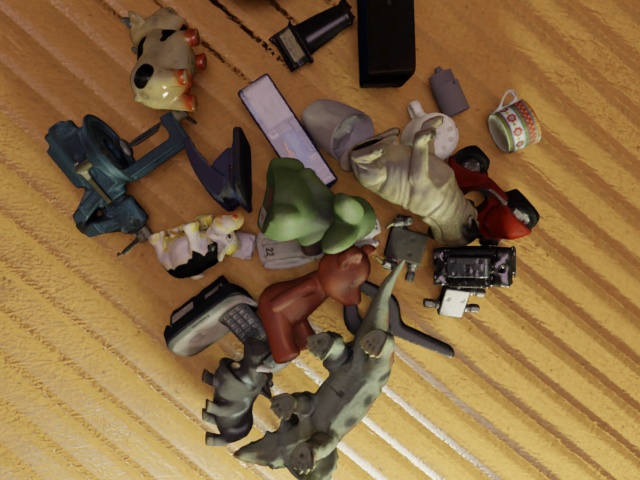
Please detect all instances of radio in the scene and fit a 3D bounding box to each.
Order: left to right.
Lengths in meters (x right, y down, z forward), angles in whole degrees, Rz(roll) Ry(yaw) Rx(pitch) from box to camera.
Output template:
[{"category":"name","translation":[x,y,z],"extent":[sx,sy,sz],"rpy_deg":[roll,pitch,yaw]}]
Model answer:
[{"category":"radio","translation":[0.097,-0.351,0.818],"extent":[0.073,0.131,0.229],"rpy_deg":[-1,92,-1]}]

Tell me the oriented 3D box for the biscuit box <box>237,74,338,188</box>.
[{"category":"biscuit box","translation":[-0.050,-0.160,0.858],"extent":[0.059,0.063,0.202],"rpy_deg":[-33,93,0]}]

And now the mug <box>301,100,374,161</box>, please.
[{"category":"mug","translation":[0.026,-0.172,0.845],"extent":[0.081,0.109,0.107],"rpy_deg":[-46,50,-3]}]

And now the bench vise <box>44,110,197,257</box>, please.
[{"category":"bench vise","translation":[-0.293,-0.114,0.831],"extent":[0.241,0.129,0.223],"rpy_deg":[-33,95,5]}]

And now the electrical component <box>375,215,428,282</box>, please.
[{"category":"electrical component","translation":[0.134,0.011,0.874],"extent":[0.078,0.045,0.102],"rpy_deg":[20,92,0]}]

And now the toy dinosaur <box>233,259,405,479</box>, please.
[{"category":"toy dinosaur","translation":[0.036,0.223,0.818],"extent":[0.131,0.192,0.405],"rpy_deg":[40,89,25]}]

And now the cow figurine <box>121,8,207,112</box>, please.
[{"category":"cow figurine","translation":[-0.242,-0.279,0.815],"extent":[0.127,0.085,0.195],"rpy_deg":[-1,57,1]}]

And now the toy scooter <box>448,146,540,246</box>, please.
[{"category":"toy scooter","translation":[0.248,-0.051,0.858],"extent":[0.184,0.075,0.135],"rpy_deg":[42,112,-13]}]

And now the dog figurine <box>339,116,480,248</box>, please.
[{"category":"dog figurine","translation":[0.133,-0.065,0.792],"extent":[0.172,0.121,0.190],"rpy_deg":[-6,113,35]}]

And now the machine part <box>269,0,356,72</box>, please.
[{"category":"machine part","translation":[-0.007,-0.334,0.865],"extent":[0.139,0.039,0.084],"rpy_deg":[-35,84,3]}]

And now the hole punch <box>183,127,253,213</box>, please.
[{"category":"hole punch","translation":[-0.153,-0.102,0.828],"extent":[0.092,0.142,0.115],"rpy_deg":[-6,78,-2]}]

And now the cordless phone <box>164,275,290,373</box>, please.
[{"category":"cordless phone","translation":[-0.144,0.164,0.868],"extent":[0.146,0.089,0.184],"rpy_deg":[-37,111,1]}]

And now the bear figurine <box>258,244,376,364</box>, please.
[{"category":"bear figurine","translation":[0.007,0.090,0.823],"extent":[0.196,0.120,0.132],"rpy_deg":[-25,85,19]}]

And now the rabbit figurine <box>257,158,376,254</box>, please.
[{"category":"rabbit figurine","translation":[0.009,-0.045,0.771],"extent":[0.170,0.159,0.121],"rpy_deg":[9,99,-17]}]

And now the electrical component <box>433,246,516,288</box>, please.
[{"category":"electrical component","translation":[0.235,0.039,0.817],"extent":[0.115,0.134,0.058],"rpy_deg":[-2,92,23]}]

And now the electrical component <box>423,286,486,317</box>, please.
[{"category":"electrical component","translation":[0.218,0.095,0.875],"extent":[0.094,0.021,0.063],"rpy_deg":[6,125,0]}]

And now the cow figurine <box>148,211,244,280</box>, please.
[{"category":"cow figurine","translation":[-0.180,0.011,0.832],"extent":[0.167,0.068,0.098],"rpy_deg":[-13,99,32]}]

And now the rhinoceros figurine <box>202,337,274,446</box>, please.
[{"category":"rhinoceros figurine","translation":[-0.127,0.239,0.836],"extent":[0.112,0.073,0.190],"rpy_deg":[6,115,-19]}]

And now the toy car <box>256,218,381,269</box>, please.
[{"category":"toy car","translation":[-0.002,-0.003,0.866],"extent":[0.202,0.056,0.073],"rpy_deg":[-12,92,0]}]
